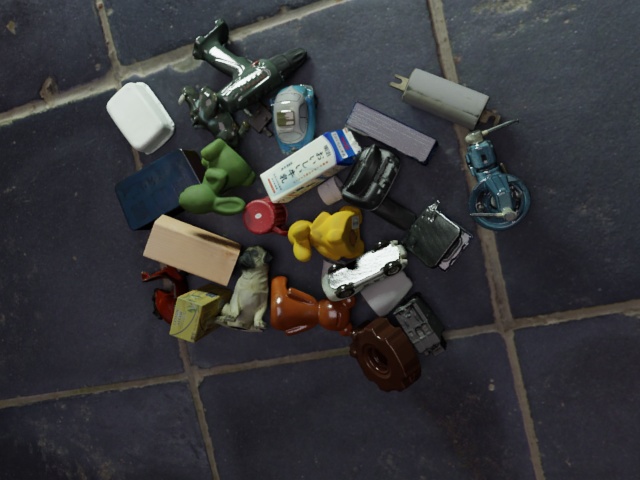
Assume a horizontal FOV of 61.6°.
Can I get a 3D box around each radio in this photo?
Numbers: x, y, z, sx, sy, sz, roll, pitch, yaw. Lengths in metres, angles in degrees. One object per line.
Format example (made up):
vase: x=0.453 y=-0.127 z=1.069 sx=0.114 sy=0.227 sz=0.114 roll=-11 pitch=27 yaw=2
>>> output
radio: x=-0.390 y=-0.126 z=1.341 sx=0.230 sy=0.073 sz=0.131 roll=-26 pitch=88 yaw=15

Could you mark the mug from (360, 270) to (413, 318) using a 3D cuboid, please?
mug: x=0.150 y=0.104 z=1.222 sx=0.107 sy=0.080 sz=0.109 roll=-36 pitch=75 yaw=5

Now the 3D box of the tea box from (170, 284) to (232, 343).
tea box: x=-0.284 y=0.172 z=1.292 sx=0.068 sy=0.169 sz=0.098 roll=17 pitch=98 yaw=13

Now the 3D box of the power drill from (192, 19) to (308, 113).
power drill: x=-0.173 y=-0.411 z=1.236 sx=0.207 sy=0.086 sz=0.232 roll=44 pitch=80 yaw=7

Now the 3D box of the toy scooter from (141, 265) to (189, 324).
toy scooter: x=-0.392 y=0.129 z=1.365 sx=0.135 sy=0.075 sz=0.183 roll=-1 pitch=90 yaw=13

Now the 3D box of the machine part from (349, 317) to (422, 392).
machine part: x=0.142 y=0.258 z=1.200 sx=0.180 sy=0.056 sz=0.179 roll=32 pitch=137 yaw=36

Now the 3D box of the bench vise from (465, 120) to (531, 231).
bench vise: x=0.351 y=-0.106 z=1.066 sx=0.129 sy=0.241 sz=0.223 roll=-8 pitch=110 yaw=12

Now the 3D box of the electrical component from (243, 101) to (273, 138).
electrical component: x=-0.138 y=-0.290 z=1.280 sx=0.094 sy=0.021 sz=0.063 roll=46 pitch=104 yaw=7

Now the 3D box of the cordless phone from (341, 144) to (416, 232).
cordless phone: x=0.153 y=-0.114 z=1.197 sx=0.184 sy=0.089 sz=0.146 roll=31 pitch=77 yaw=-12

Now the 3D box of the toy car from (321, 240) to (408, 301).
toy car: x=0.098 y=0.068 z=1.189 sx=0.202 sy=0.056 sz=0.073 roll=-27 pitch=57 yaw=6

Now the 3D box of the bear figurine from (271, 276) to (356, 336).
bear figurine: x=-0.019 y=0.157 z=1.261 sx=0.196 sy=0.132 sz=0.120 roll=-2 pitch=110 yaw=-6

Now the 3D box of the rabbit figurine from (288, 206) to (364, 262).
rabbit figurine: x=-0.003 y=-0.004 z=1.222 sx=0.173 sy=0.162 sz=0.121 roll=5 pitch=110 yaw=32

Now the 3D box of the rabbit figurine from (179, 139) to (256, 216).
rabbit figurine: x=-0.243 y=-0.120 z=1.245 sx=0.159 sy=0.121 sz=0.170 roll=44 pitch=77 yaw=-14

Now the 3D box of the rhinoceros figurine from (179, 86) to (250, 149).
rhinoceros figurine: x=-0.257 y=-0.298 z=1.290 sx=0.112 sy=0.073 sz=0.190 roll=-42 pitch=86 yaw=26

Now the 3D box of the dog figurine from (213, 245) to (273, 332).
dog figurine: x=-0.174 y=0.119 z=1.305 sx=0.121 sy=0.172 sz=0.190 roll=20 pitch=67 yaw=-26

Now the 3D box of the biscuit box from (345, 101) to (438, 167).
biscuit box: x=0.159 y=-0.233 z=1.186 sx=0.203 sy=0.059 sz=0.062 roll=29 pitch=101 yaw=11

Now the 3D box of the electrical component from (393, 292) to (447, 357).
electrical component: x=0.227 y=0.190 z=1.185 sx=0.058 sy=0.115 sz=0.134 roll=-36 pitch=86 yaw=20

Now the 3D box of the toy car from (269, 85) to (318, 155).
toy car: x=-0.066 y=-0.277 z=1.221 sx=0.109 sy=0.103 sz=0.161 roll=1 pitch=94 yaw=16

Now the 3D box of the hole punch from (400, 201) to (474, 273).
hole punch: x=0.259 y=0.000 z=1.181 sx=0.116 sy=0.092 sz=0.142 roll=47 pitch=110 yaw=37

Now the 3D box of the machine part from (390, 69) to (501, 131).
machine part: x=0.266 y=-0.299 z=1.141 sx=0.243 sy=0.079 sz=0.079 roll=24 pitch=102 yaw=12
